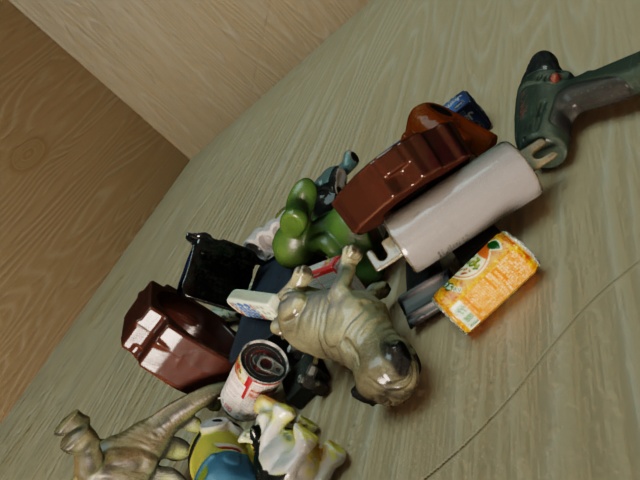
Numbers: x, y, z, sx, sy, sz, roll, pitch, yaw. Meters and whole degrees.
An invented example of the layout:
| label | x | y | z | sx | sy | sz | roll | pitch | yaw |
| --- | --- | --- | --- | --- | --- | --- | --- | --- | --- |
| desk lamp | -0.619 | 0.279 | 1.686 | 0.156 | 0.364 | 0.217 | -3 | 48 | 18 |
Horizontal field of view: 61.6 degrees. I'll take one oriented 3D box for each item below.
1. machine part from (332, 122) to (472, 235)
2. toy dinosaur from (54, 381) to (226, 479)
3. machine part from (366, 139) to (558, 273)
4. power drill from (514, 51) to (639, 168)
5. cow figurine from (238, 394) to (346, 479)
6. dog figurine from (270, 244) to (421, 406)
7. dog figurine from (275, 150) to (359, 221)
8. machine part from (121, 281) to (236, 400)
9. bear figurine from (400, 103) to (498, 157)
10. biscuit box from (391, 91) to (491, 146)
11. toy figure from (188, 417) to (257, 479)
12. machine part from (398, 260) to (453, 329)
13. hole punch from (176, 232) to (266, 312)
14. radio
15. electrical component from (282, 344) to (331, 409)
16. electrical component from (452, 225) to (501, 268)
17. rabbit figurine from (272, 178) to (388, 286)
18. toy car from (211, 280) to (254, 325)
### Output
| label | x | y | z | sx | sy | sz | roll | pitch | yaw |
| --- | --- | --- | --- | --- | --- | --- | --- | --- | --- |
| machine part | 0.102 | -0.071 | 0.662 | 0.179 | 0.056 | 0.179 | -31 | -10 | -6 |
| toy dinosaur | -0.291 | 0.328 | 0.748 | 0.471 | 0.198 | 0.105 | -41 | 22 | -6 |
| machine part | 0.163 | -0.037 | 0.625 | 0.243 | 0.079 | 0.079 | -34 | 24 | 8 |
| power drill | 0.332 | -0.202 | 0.656 | 0.207 | 0.086 | 0.232 | -15 | 40 | 47 |
| cow figurine | -0.046 | 0.245 | 0.624 | 0.098 | 0.068 | 0.167 | -59 | 23 | -11 |
| dog figurine | 0.019 | 0.121 | 0.621 | 0.172 | 0.121 | 0.191 | -39 | 31 | 22 |
| dog figurine | 0.001 | -0.047 | 0.968 | 0.219 | 0.108 | 0.191 | -33 | 20 | 41 |
| machine part | -0.221 | 0.167 | 0.887 | 0.087 | 0.201 | 0.201 | -51 | 22 | 1 |
| bear figurine | 0.149 | -0.099 | 0.804 | 0.132 | 0.120 | 0.195 | 41 | 121 | 28 |
| biscuit box | 0.177 | -0.154 | 0.883 | 0.202 | 0.062 | 0.059 | -38 | 25 | 24 |
| toy figure | -0.124 | 0.291 | 0.665 | 0.089 | 0.082 | 0.180 | -45 | 24 | 0 |
| machine part | 0.129 | 0.046 | 0.669 | 0.084 | 0.039 | 0.139 | -42 | 24 | 28 |
| hole punch | -0.178 | 0.059 | 0.921 | 0.092 | 0.142 | 0.116 | 149 | 138 | -68 |
| radio | -0.058 | 0.106 | 0.868 | 0.131 | 0.073 | 0.230 | -34 | 27 | 29 |
| electrical component | -0.022 | 0.175 | 0.719 | 0.078 | 0.045 | 0.102 | -43 | 22 | 9 |
| electrical component | 0.188 | 0.008 | 0.643 | 0.063 | 0.021 | 0.094 | -43 | 23 | 13 |
| rabbit figurine | -0.002 | -0.002 | 0.789 | 0.170 | 0.158 | 0.121 | -12 | 40 | 23 |
| toy car | -0.159 | 0.123 | 1.043 | 0.202 | 0.056 | 0.073 | -15 | 38 | 52 |
